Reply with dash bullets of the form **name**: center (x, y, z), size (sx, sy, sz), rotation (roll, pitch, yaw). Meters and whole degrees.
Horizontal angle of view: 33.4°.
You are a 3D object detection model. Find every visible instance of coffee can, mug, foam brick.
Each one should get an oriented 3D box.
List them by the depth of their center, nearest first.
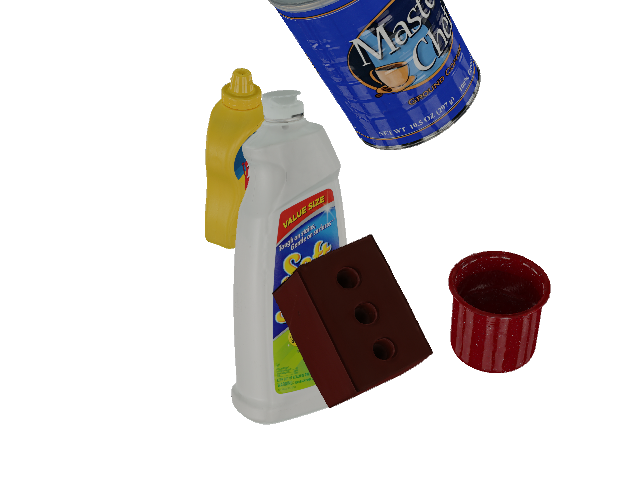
- **foam brick**: center (0.017, 0.047, 0.605), size (0.052, 0.078, 0.051), rotation (-24, -9, -26)
- **coffee can**: center (0.038, -0.148, 0.746), size (0.103, 0.102, 0.140), rotation (0, -38, 36)
- **mug**: center (0.161, 0.062, 1.010), size (0.093, 0.081, 0.117), rotation (-10, 40, -10)

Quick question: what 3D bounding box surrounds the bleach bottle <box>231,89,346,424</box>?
- **bleach bottle**: center (-0.028, 0.011, 0.833), size (0.102, 0.251, 0.068), rotation (-13, 19, -27)

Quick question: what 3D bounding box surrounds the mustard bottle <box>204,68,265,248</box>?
- **mustard bottle**: center (-0.085, -0.092, 1.127), size (0.058, 0.192, 0.096), rotation (21, 39, 22)
